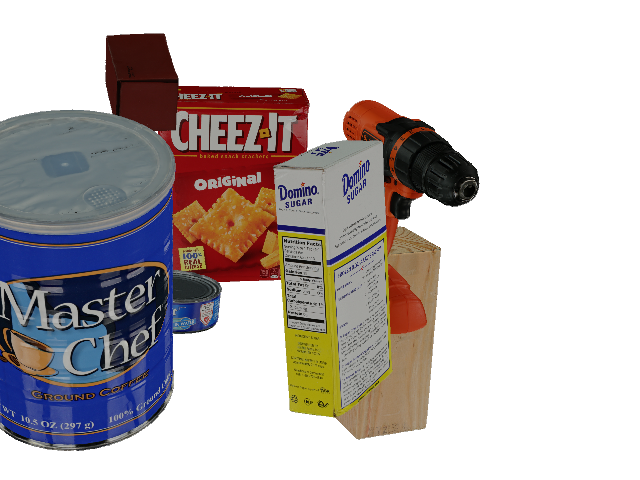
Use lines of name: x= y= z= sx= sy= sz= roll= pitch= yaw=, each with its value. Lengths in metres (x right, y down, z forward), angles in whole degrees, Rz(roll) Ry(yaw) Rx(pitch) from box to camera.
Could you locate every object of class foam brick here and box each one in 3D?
foam brick: x=-0.153 y=-0.135 z=0.912 sx=0.053 sy=0.051 sz=0.078 roll=-4 pitch=41 yaw=-16

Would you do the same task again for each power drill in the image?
power drill: x=0.071 y=-0.015 z=0.947 sx=0.057 sy=0.188 sz=0.185 roll=-4 pitch=26 yaw=-25

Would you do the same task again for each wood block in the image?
wood block: x=0.065 y=0.098 z=1.157 sx=0.090 sy=0.206 sz=0.091 roll=-5 pitch=18 yaw=-23

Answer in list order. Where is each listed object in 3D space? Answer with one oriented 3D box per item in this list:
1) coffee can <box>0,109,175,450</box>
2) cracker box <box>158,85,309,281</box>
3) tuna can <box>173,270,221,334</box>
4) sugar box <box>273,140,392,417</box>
coffee can: x=-0.125 y=0.020 z=0.538 sx=0.103 sy=0.140 sz=0.103 roll=4 pitch=35 yaw=-3
cracker box: x=-0.100 y=-0.060 z=1.192 sx=0.164 sy=0.214 sz=0.072 roll=0 pitch=24 yaw=-9
tuna can: x=-0.135 y=0.056 z=0.983 sx=0.086 sy=0.034 sz=0.086 roll=6 pitch=16 yaw=-2
sugar box: x=0.011 y=0.024 z=0.742 sx=0.048 sy=0.176 sz=0.093 roll=3 pitch=16 yaw=28
